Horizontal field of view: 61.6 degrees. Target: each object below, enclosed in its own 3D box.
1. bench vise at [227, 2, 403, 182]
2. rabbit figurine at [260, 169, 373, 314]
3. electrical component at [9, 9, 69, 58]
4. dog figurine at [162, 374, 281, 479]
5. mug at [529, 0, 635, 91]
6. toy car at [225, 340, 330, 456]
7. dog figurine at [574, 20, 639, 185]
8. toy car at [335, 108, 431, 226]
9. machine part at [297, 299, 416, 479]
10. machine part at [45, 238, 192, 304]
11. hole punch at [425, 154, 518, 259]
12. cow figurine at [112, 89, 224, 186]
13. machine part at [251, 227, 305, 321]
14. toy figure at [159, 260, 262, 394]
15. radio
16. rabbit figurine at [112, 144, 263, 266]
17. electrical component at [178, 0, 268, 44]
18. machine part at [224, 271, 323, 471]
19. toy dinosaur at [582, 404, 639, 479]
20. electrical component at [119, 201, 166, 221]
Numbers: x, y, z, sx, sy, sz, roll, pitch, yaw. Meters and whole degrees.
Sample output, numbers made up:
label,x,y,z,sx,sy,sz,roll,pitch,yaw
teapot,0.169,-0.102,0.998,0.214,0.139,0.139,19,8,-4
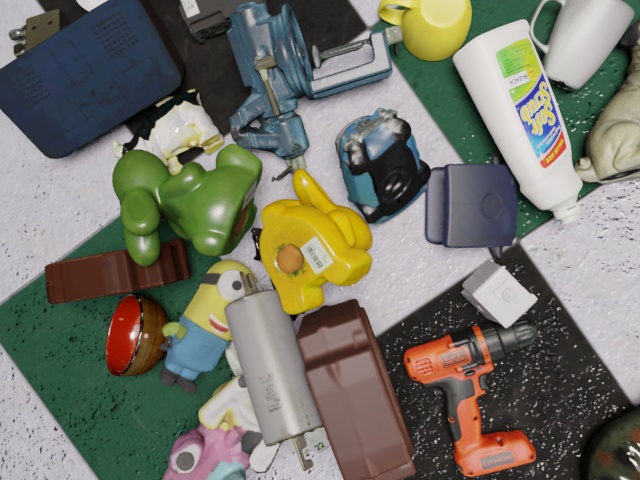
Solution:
label,x,y,z,sx,sy,sz,roll,pitch,yaw
bench vise,-0.008,-0.203,0.684,0.241,0.129,0.223,-14,96,10
rabbit figurine,-0.001,-0.002,0.682,0.162,0.173,0.122,49,123,15
electrical component,-0.376,-0.271,0.747,0.102,0.045,0.078,-20,64,3
dog figurine,-0.140,0.282,0.716,0.108,0.219,0.191,37,59,-2
mug,0.314,-0.249,0.672,0.110,0.081,0.107,21,105,-2
toy car,-0.053,0.210,0.748,0.073,0.056,0.201,-36,90,6
dog figurine,0.389,-0.178,0.672,0.172,0.121,0.190,-14,79,3
toy car,0.065,-0.102,0.686,0.109,0.161,0.103,-40,49,-5
machine part,0.046,0.182,0.665,0.087,0.201,0.201,-21,92,3
machine part,-0.260,0.040,0.699,0.179,0.179,0.056,-10,91,5
hole punch,0.200,-0.044,0.694,0.116,0.092,0.142,-1,91,1
cow figurine,-0.222,-0.133,0.730,0.167,0.068,0.098,-30,86,3
machine part,-0.050,0.043,0.728,0.039,0.084,0.138,-1,103,44
toy figure,-0.150,0.109,0.717,0.089,0.082,0.180,27,81,35
radio,-0.300,-0.214,0.708,0.230,0.073,0.131,-28,117,8
rabbit figurine,-0.174,-0.042,0.642,0.170,0.121,0.159,21,53,5
electrical component,-0.127,-0.341,0.712,0.134,0.058,0.114,-19,95,6
machine part,-0.055,0.149,0.638,0.079,0.079,0.243,-21,72,6
toy dinosaur,0.410,0.316,0.694,0.192,0.131,0.404,5,89,4
electrical component,-0.202,-0.053,0.731,0.119,0.075,0.047,-15,94,10
